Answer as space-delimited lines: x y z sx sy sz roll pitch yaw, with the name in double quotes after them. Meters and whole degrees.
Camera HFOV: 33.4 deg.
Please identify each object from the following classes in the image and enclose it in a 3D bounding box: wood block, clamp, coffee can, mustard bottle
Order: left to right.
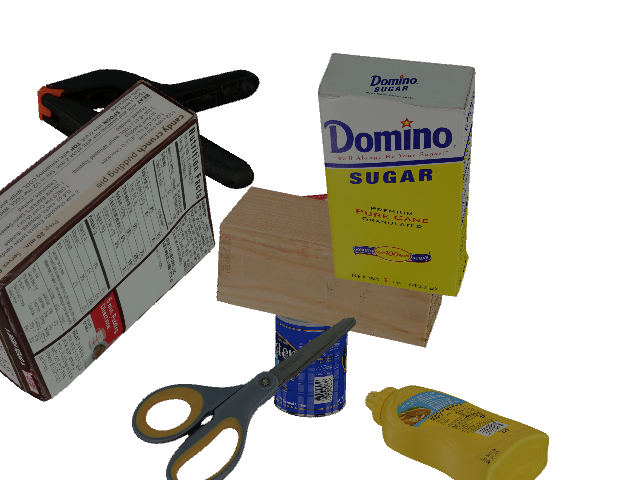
-0.125 -0.101 0.817 0.171 0.039 0.120 15 42 -3 "clamp"
-0.013 0.160 1.482 0.103 0.140 0.103 1 17 -1 "coffee can"
0.013 0.023 1.025 0.206 0.090 0.090 12 29 12 "wood block"
0.117 0.184 1.034 0.096 0.058 0.192 -17 25 -40 "mustard bottle"

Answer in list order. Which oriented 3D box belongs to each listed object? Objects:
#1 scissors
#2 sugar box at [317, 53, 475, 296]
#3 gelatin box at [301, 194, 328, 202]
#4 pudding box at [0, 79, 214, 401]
-0.063 0.107 0.815 0.096 0.016 0.201 27 53 16 "scissors"
0.052 -0.038 0.706 0.093 0.048 0.176 8 -39 13 "sugar box"
0.005 -0.011 1.262 0.073 0.089 0.030 -3 29 9 "gelatin box"
-0.096 0.001 0.447 0.039 0.113 0.090 30 -32 22 "pudding box"
